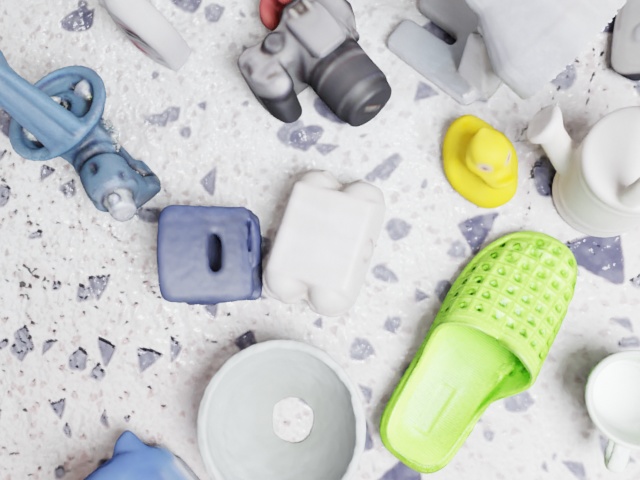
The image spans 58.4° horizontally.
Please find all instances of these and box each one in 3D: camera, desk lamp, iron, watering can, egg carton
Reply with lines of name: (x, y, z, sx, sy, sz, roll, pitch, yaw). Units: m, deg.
camera: (0.001, -0.186, 0.629, 0.143, 0.101, 0.136, -39, 76, 0)
desk lamp: (0.163, -0.214, 0.552, 0.203, 0.214, 0.118, 40, 88, 13)
iron: (-0.151, 0.312, 0.539, 0.258, 0.141, 0.119, 43, 88, 13)
watering can: (0.276, -0.069, 0.518, 0.172, 0.194, 0.101, 1, 80, 9)
egg carton: (0.006, 0.002, 0.610, 0.107, 0.069, 0.150, 15, 82, 11)

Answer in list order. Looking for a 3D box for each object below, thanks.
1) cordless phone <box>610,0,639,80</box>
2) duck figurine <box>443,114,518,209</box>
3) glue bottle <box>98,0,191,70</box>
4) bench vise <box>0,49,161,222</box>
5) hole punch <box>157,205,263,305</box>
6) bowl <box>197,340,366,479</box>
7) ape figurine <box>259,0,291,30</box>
cordless phone: (0.356, -0.247, 0.544, 0.094, 0.185, 0.148, 10, 81, 11)
duck figurine: (0.169, -0.089, 0.594, 0.077, 0.086, 0.104, -24, 77, 4)
glue bottle: (-0.209, -0.253, 0.636, 0.078, 0.173, 0.037, 29, 85, 13)
bench vise: (-0.258, -0.122, 0.595, 0.207, 0.220, 0.121, 34, 86, 13)
hole punch: (-0.115, 0.014, 0.614, 0.101, 0.091, 0.109, -6, 79, 8)
bowl: (-0.034, 0.185, 0.579, 0.167, 0.075, 0.167, -2, 79, 8)
ape figurine: (-0.036, -0.283, 0.657, 0.077, 0.092, 0.076, -3, 79, 8)
